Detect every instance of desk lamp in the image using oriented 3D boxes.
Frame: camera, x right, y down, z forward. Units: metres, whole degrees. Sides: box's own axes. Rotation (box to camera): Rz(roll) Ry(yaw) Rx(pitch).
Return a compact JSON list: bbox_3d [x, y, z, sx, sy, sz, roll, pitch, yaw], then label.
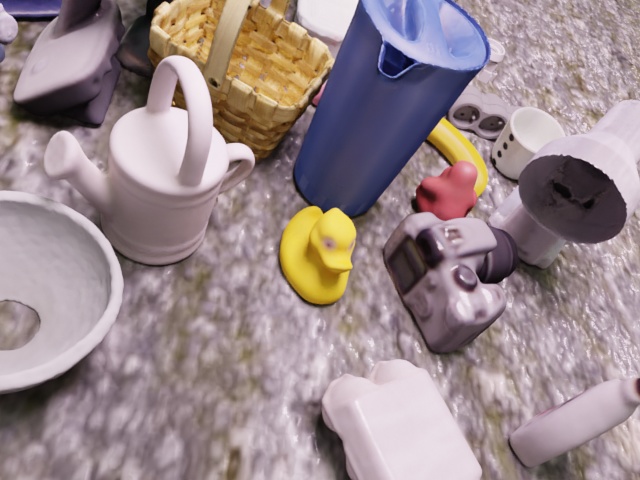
[{"bbox_3d":[0.299,-0.063,0.686,0.118,0.213,0.204,42,49,8],"label":"desk lamp"}]

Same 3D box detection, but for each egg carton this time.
[{"bbox_3d":[0.069,0.179,0.492,0.107,0.069,0.150,-13,63,-32],"label":"egg carton"}]

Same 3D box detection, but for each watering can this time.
[{"bbox_3d":[-0.137,-0.067,0.493,0.101,0.194,0.173,46,50,12],"label":"watering can"}]

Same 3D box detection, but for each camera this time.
[{"bbox_3d":[0.163,0.031,0.627,0.137,0.100,0.143,-7,59,-30],"label":"camera"}]

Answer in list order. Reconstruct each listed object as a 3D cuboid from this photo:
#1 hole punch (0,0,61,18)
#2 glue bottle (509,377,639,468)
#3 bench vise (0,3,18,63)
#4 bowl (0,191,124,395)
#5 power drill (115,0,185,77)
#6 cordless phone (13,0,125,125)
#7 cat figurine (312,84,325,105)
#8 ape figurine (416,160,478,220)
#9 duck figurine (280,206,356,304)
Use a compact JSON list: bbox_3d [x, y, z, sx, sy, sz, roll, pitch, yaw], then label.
[{"bbox_3d":[-0.344,-0.317,0.650,0.109,0.091,0.101,-16,64,-34],"label":"hole punch"},{"bbox_3d":[0.251,0.157,0.527,0.078,0.173,0.037,-20,66,-35],"label":"glue bottle"},{"bbox_3d":[-0.368,-0.268,0.516,0.208,0.219,0.121,17,50,-14],"label":"bench vise"},{"bbox_3d":[-0.242,0.048,0.437,0.168,0.074,0.167,13,51,-17],"label":"bowl"},{"bbox_3d":[-0.172,-0.290,0.633,0.076,0.208,0.229,18,50,-13],"label":"power drill"},{"bbox_3d":[-0.242,-0.221,0.564,0.094,0.185,0.147,9,52,-19],"label":"cordless phone"},{"bbox_3d":[0.060,-0.225,0.757,0.067,0.117,0.128,45,50,11],"label":"cat figurine"},{"bbox_3d":[0.162,-0.061,0.700,0.078,0.092,0.076,25,49,-7],"label":"ape figurine"},{"bbox_3d":[0.005,0.002,0.583,0.078,0.086,0.104,1,56,-25],"label":"duck figurine"}]
